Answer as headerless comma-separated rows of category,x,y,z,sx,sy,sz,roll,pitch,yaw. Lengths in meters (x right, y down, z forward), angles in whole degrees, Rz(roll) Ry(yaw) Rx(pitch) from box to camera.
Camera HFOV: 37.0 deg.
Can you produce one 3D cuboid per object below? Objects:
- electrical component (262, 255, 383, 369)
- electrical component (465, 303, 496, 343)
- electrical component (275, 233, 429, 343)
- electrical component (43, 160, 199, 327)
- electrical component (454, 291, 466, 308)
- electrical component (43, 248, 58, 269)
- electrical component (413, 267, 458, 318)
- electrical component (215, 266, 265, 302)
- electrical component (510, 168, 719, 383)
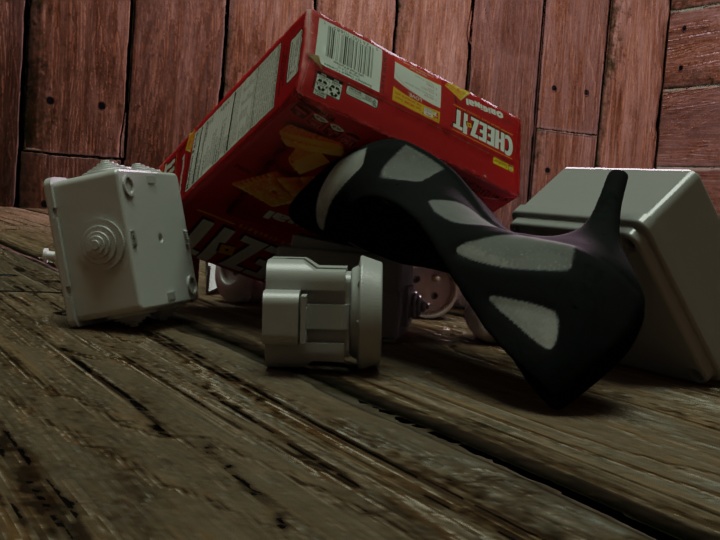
electrical component,-0.017,0.021,0.545,0.057,0.058,0.078,1,4,1
electrical component,0.085,0.028,0.705,0.035,0.035,0.061,4,1,-1
electrical component,-0.003,0.010,0.684,0.096,0.061,0.062,5,4,9
electrical component,-0.142,-0.016,0.656,0.048,0.099,0.100,-10,0,15
electrical component,0.074,0.008,0.910,0.055,0.045,0.045,7,5,34
electrical component,-0.221,-0.010,0.887,0.078,0.040,0.040,4,4,-4
electrical component,0.046,0.011,0.838,0.043,0.043,0.081,3,4,-9
electrical component,-0.078,0.004,0.832,0.048,0.048,0.062,8,-2,43
electrical component,0.155,0.000,0.607,0.056,0.108,0.109,-41,24,-20
